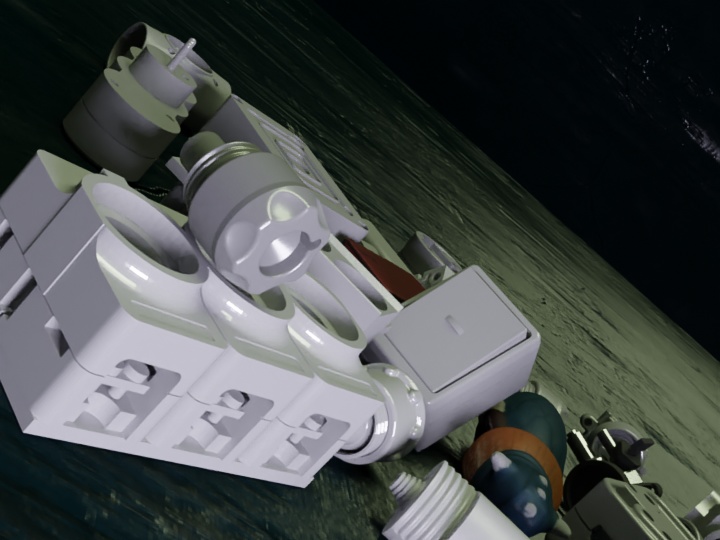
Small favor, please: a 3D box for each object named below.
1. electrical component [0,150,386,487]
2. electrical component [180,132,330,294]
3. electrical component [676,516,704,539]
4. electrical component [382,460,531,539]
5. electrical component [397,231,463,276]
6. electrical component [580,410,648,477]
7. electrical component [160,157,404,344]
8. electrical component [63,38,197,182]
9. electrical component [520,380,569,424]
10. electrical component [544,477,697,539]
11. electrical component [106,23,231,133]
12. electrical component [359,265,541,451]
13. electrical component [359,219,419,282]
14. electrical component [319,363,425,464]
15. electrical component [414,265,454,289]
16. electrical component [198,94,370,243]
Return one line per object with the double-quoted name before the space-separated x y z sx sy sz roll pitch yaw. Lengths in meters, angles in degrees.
"electrical component" -0.066 0.021 0.414 0.150 0.061 0.089 26 21 -52
"electrical component" -0.043 -0.025 0.387 0.062 0.043 0.043 49 14 31
"electrical component" 0.237 0.210 0.770 0.065 0.044 0.044 41 12 -34
"electrical component" 0.045 0.120 0.473 0.081 0.043 0.043 43 13 2
"electrical component" 0.048 0.005 0.839 0.055 0.047 0.055 41 13 -11
"electrical component" 0.206 0.145 0.874 0.066 0.048 0.055 45 5 7
"electrical component" -0.047 -0.001 0.539 0.121 0.063 0.079 46 13 11
"electrical component" -0.121 -0.106 0.626 0.052 0.073 0.138 40 13 -14
"electrical component" 0.112 0.094 0.754 0.062 0.043 0.043 39 13 -12
"electrical component" 0.150 0.161 0.617 0.095 0.059 0.053 25 22 -54
"electrical component" -0.138 -0.142 0.759 0.077 0.044 0.079 32 16 -40
"electrical component" 0.043 0.049 0.592 0.061 0.096 0.061 50 -24 28
"electrical component" 0.000 0.000 0.720 0.079 0.043 0.077 27 21 -51
"electrical component" -0.002 0.069 0.498 0.048 0.048 0.062 48 20 20
"electrical component" 0.056 0.033 0.764 0.055 0.066 0.048 45 44 -30
"electrical component" -0.056 -0.047 0.670 0.078 0.057 0.113 29 19 -46
